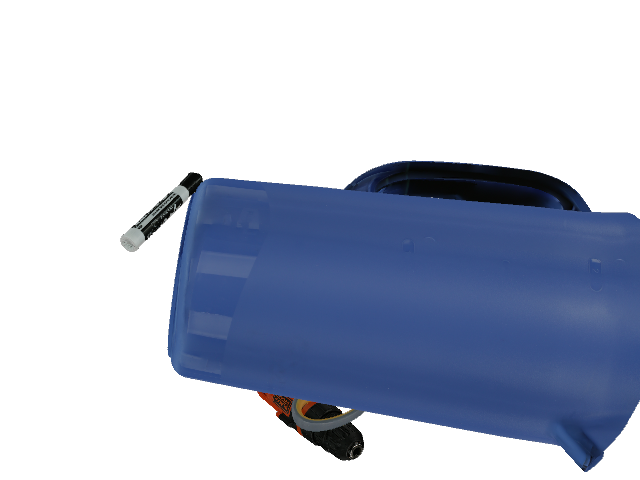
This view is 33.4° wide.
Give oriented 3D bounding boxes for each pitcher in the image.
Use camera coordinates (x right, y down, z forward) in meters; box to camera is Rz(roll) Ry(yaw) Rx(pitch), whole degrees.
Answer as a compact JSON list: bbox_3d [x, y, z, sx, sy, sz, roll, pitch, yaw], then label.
[{"bbox_3d":[0.046,0.027,0.582,0.242,0.145,0.149,8,7,-3],"label":"pitcher"}]

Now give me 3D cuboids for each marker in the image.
[{"bbox_3d":[-0.153,-0.031,1.050,0.020,0.020,0.121,0,35,36],"label":"marker"}]

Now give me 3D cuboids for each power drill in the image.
[{"bbox_3d":[0.010,0.141,1.242,0.057,0.188,0.185,15,11,-44],"label":"power drill"}]

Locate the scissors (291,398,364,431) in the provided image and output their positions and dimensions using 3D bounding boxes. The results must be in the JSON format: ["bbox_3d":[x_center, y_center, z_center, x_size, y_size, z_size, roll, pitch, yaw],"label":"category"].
[{"bbox_3d":[0.048,0.077,0.825,0.201,0.016,0.096,-31,55,-30],"label":"scissors"}]
